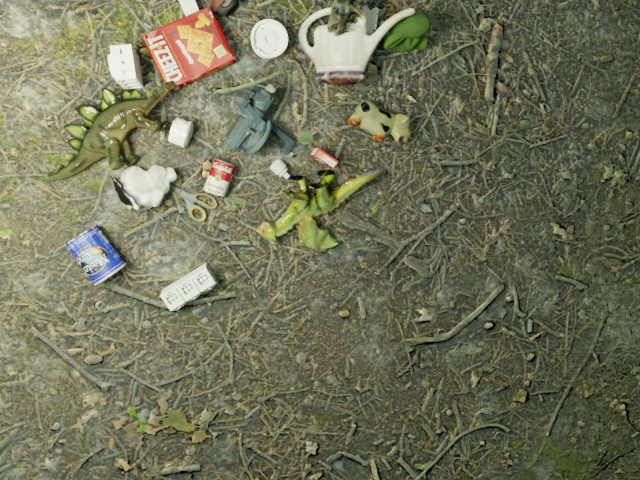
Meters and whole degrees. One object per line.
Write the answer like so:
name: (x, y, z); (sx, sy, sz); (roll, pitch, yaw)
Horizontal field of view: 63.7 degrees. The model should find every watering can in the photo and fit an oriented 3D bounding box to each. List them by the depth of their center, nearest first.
watering can: (0.101, -0.569, 1.506); (0.348, 0.105, 0.222); (3, 103, 17)

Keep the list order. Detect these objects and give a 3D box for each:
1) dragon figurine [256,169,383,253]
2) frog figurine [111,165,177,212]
dragon figurine: (0.005, -0.080, 1.585); (0.411, 0.124, 0.238); (-9, 114, -9)
frog figurine: (-0.491, -0.159, 1.463); (0.138, 0.120, 0.162); (42, 56, 14)
